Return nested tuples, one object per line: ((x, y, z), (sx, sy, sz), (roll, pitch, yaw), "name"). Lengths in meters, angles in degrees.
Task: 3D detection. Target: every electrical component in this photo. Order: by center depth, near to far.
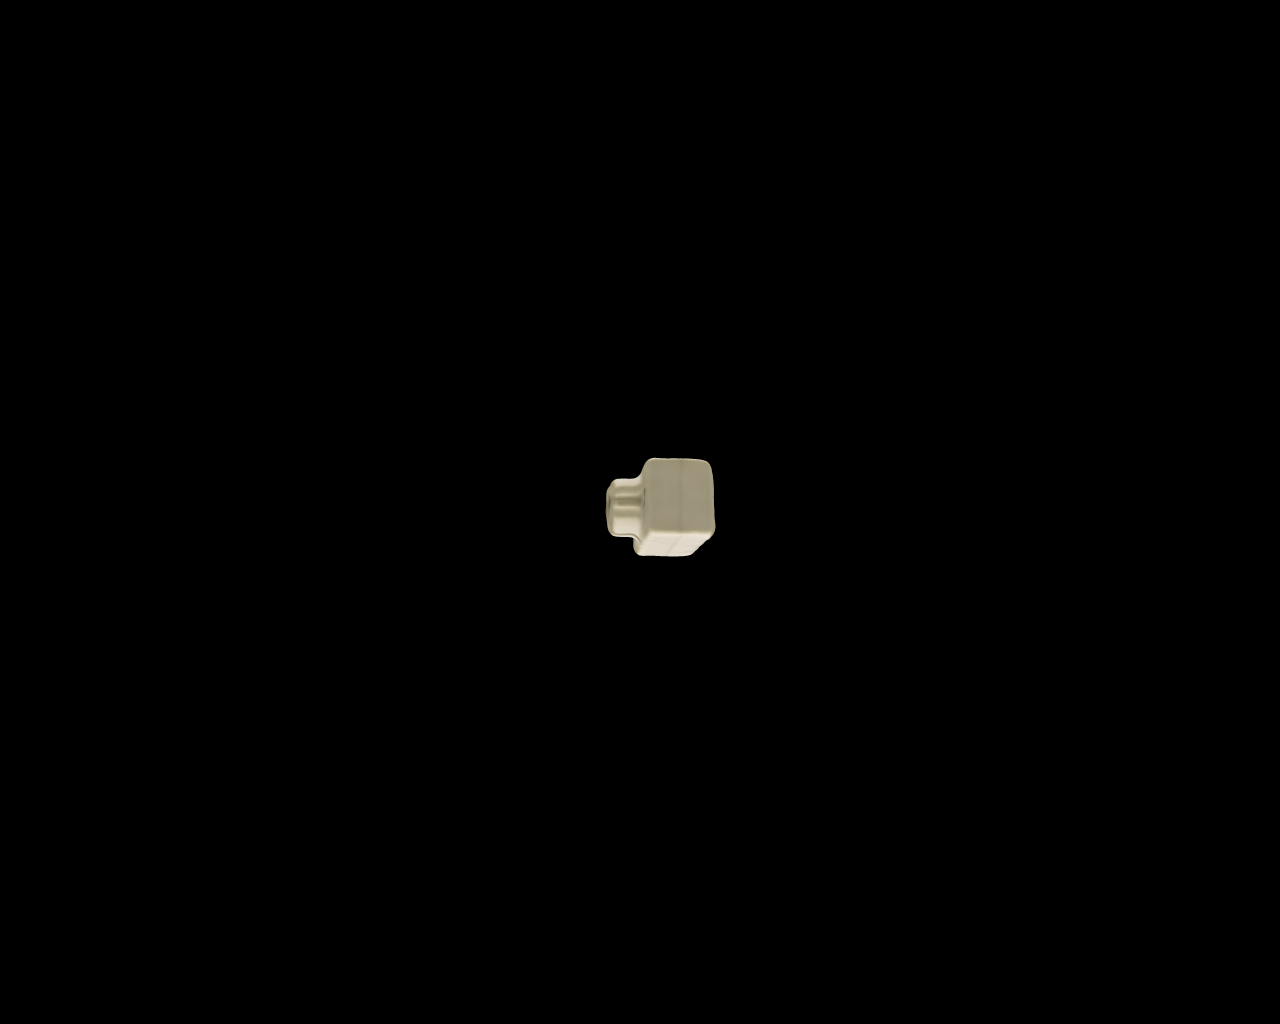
((0.001, -0.003, 0.650), (0.077, 0.047, 0.065), (2, -14, -7), "electrical component")
